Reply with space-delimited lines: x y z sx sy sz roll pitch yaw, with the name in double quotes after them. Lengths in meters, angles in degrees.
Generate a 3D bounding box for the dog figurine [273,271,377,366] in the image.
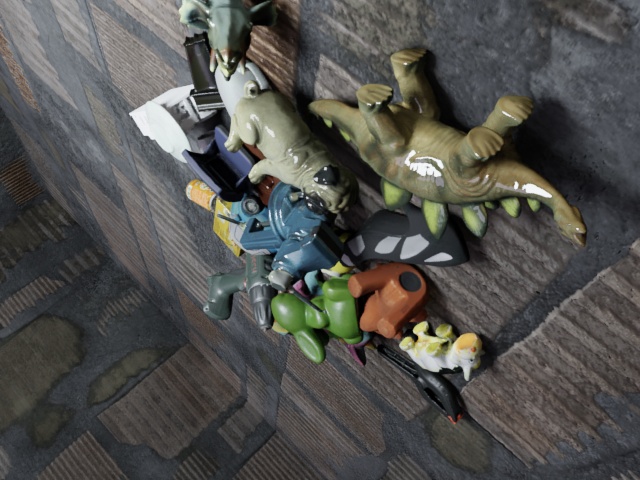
0.015 0.178 1.122 0.219 0.108 0.191 45 118 8 "dog figurine"

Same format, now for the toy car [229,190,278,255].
-0.128 -0.024 1.090 0.161 0.103 0.109 48 -174 -5 "toy car"

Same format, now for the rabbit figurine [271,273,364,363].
-0.005 0.140 1.017 0.170 0.121 0.159 -4 106 13 "rabbit figurine"

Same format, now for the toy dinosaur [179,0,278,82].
-0.183 -0.398 0.706 0.405 0.131 0.192 53 154 7 "toy dinosaur"

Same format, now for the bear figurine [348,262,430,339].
0.104 0.117 0.919 0.120 0.132 0.195 55 150 16 "bear figurine"

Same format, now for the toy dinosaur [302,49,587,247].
0.106 -0.111 0.638 0.472 0.105 0.198 42 160 40 "toy dinosaur"

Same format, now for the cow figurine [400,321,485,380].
0.219 0.194 0.903 0.098 0.068 0.167 50 158 -14 "cow figurine"

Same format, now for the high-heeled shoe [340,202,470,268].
0.119 0.020 0.809 0.145 0.086 0.248 45 150 8 "high-heeled shoe"

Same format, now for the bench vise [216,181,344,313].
-0.055 -0.010 0.867 0.241 0.223 0.128 -5 150 44 "bench vise"

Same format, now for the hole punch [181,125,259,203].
-0.180 -0.124 0.967 0.142 0.092 0.115 44 160 10 "hole punch"

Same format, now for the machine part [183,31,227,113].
-0.201 -0.287 0.934 0.084 0.039 0.138 4 129 17 "machine part"

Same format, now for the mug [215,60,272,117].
-0.119 -0.239 0.847 0.107 0.081 0.109 57 158 5 "mug"

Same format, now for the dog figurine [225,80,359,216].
-0.031 -0.131 0.757 0.191 0.121 0.172 28 161 44 "dog figurine"

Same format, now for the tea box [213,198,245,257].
-0.185 -0.041 1.225 0.098 0.068 0.169 48 156 7 "tea box"

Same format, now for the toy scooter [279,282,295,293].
-0.087 0.081 1.232 0.183 0.075 0.135 57 151 -4 "toy scooter"

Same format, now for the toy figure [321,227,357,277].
-0.005 -0.001 0.982 0.180 0.082 0.089 39 154 26 "toy figure"

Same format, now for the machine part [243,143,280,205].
-0.090 -0.130 0.972 0.179 0.056 0.179 38 153 23 "machine part"

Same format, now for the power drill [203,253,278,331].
-0.167 0.108 1.155 0.086 0.232 0.207 20 144 -32 "power drill"
